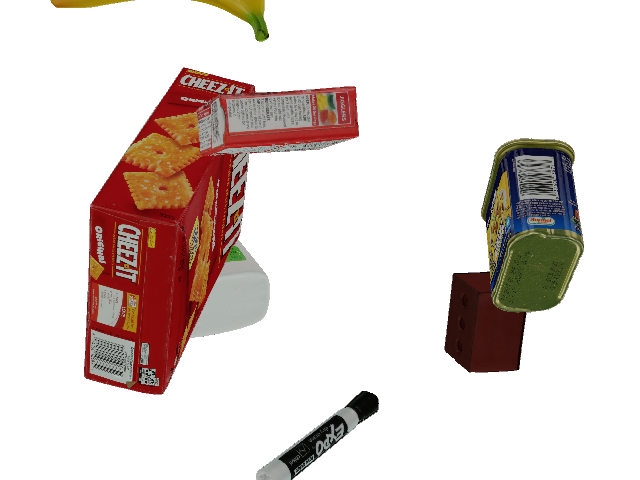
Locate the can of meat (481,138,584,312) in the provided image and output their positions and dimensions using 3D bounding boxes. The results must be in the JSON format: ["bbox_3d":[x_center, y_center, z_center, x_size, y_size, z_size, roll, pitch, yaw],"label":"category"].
[{"bbox_3d":[0.151,-0.008,0.766,0.057,0.084,0.102,3,-36,0],"label":"can of meat"}]

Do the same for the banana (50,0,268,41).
[{"bbox_3d":[-0.127,-0.210,0.884,0.198,0.069,0.037,11,-41,16],"label":"banana"}]

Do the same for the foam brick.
[{"bbox_3d":[0.147,0.072,0.947,0.051,0.078,0.053,-3,19,-20],"label":"foam brick"}]

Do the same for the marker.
[{"bbox_3d":[0.002,0.139,0.749,0.020,0.020,0.120,0,22,43],"label":"marker"}]

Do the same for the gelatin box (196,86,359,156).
[{"bbox_3d":[-0.026,-0.065,0.586,0.073,0.030,0.089,-5,3,-14],"label":"gelatin box"}]

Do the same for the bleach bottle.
[{"bbox_3d":[-0.144,0.005,1.114,0.102,0.068,0.251,-9,31,-25],"label":"bleach bottle"}]

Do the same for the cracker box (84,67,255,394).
[{"bbox_3d":[-0.112,-0.012,0.829,0.072,0.164,0.213,14,36,5],"label":"cracker box"}]
